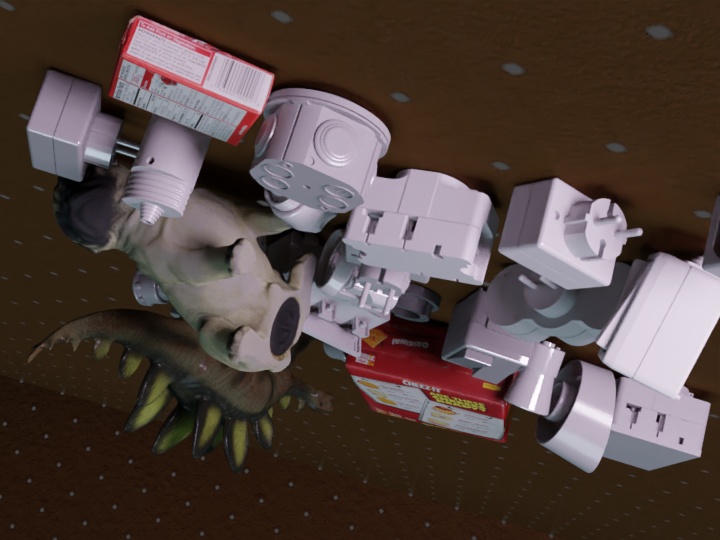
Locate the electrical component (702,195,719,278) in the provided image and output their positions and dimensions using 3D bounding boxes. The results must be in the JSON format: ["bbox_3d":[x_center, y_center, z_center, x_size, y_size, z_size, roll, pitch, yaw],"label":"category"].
[{"bbox_3d":[0.244,-0.012,0.594,0.077,0.047,0.066,23,164,-21],"label":"electrical component"}]

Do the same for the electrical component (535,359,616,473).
[{"bbox_3d":[0.214,0.139,1.041,0.064,0.099,0.099,26,163,-6],"label":"electrical component"}]

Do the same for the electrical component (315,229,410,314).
[{"bbox_3d":[0.000,0.000,0.870,0.057,0.058,0.078,20,164,-20],"label":"electrical component"}]

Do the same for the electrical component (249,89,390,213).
[{"bbox_3d":[-0.025,-0.073,0.659,0.080,0.051,0.080,16,164,5],"label":"electrical component"}]

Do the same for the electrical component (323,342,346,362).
[{"bbox_3d":[-0.015,0.083,1.200,0.040,0.040,0.046,26,167,-28],"label":"electrical component"}]

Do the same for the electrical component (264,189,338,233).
[{"bbox_3d":[-0.047,-0.056,0.754,0.043,0.043,0.062,3,158,41],"label":"electrical component"}]

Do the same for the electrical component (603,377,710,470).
[{"bbox_3d":[0.281,0.154,1.086,0.089,0.061,0.150,17,164,1],"label":"electrical component"}]

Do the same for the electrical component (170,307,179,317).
[{"bbox_3d":[-0.182,0.063,1.234,0.066,0.076,0.047,12,163,18],"label":"electrical component"}]

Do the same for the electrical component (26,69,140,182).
[{"bbox_3d":[-0.191,-0.095,0.766,0.076,0.047,0.083,17,163,-10],"label":"electrical component"}]

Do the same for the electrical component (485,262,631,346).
[{"bbox_3d":[0.146,0.019,0.790,0.138,0.052,0.074,-1,156,47],"label":"electrical component"}]

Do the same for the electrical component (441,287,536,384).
[{"bbox_3d":[0.115,0.059,0.940,0.062,0.061,0.096,19,164,-6],"label":"electrical component"}]

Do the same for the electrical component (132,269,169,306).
[{"bbox_3d":[-0.212,0.016,1.169,0.062,0.048,0.048,2,159,24],"label":"electrical component"}]

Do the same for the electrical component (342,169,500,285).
[{"bbox_3d":[0.043,-0.031,0.722,0.089,0.055,0.050,10,163,22],"label":"electrical component"}]

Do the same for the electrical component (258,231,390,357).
[{"bbox_3d":[-0.034,0.016,0.941,0.121,0.078,0.063,29,139,-36],"label":"electrical component"}]

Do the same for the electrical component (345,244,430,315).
[{"bbox_3d":[0.020,-0.005,0.795,0.066,0.076,0.047,16,164,5],"label":"electrical component"}]

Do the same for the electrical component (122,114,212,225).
[{"bbox_3d":[-0.131,-0.069,0.727,0.043,0.081,0.043,16,164,5],"label":"electrical component"}]

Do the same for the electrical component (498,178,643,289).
[{"bbox_3d":[0.139,-0.023,0.666,0.066,0.047,0.077,26,161,-30],"label":"electrical component"}]

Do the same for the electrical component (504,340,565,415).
[{"bbox_3d":[0.167,0.098,1.011,0.044,0.065,0.044,20,-178,-1],"label":"electrical component"}]

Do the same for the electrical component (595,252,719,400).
[{"bbox_3d":[0.198,0.028,0.702,0.061,0.096,0.062,27,-176,9],"label":"electrical component"}]
